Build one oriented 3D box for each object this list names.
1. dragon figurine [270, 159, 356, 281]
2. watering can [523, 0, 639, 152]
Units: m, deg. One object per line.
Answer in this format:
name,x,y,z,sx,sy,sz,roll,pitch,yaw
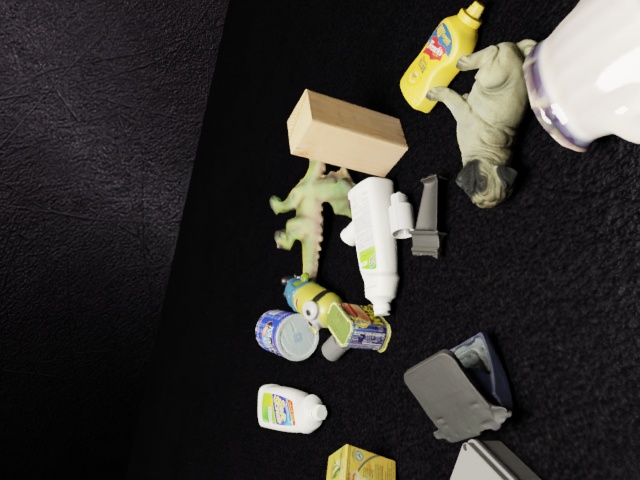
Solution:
dragon figurine,0.004,-0.058,1.160,0.122,0.413,0.240,-5,-11,-36
watering can,0.328,-0.245,0.564,0.104,0.354,0.221,11,-26,-25
